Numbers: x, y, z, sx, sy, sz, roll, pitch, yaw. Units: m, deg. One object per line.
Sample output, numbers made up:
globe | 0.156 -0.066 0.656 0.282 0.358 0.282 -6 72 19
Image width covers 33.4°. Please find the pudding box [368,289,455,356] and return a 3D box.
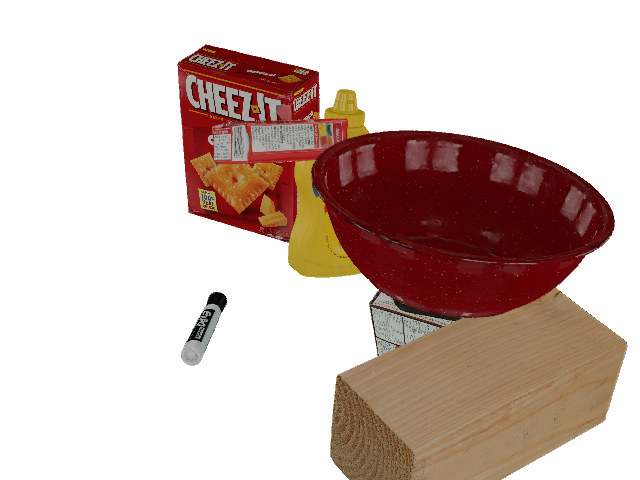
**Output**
pudding box | 0.115 0.108 1.221 0.114 0.090 0.039 15 45 28

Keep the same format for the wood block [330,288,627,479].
wood block | 0.117 0.120 0.799 0.205 0.090 0.091 -21 43 -29

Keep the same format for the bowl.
bowl | 0.072 -0.004 0.577 0.162 0.055 0.162 6 27 -3

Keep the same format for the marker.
marker | -0.107 0.080 0.997 0.020 0.020 0.121 0 22 8

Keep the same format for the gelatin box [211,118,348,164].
gelatin box | -0.030 -0.070 0.746 0.073 0.030 0.089 -4 5 -20

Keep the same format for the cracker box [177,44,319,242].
cracker box | -0.087 -0.115 1.310 0.164 0.214 0.072 17 38 24

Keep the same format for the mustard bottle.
mustard bottle | 0.020 -0.060 1.101 0.096 0.192 0.058 -5 21 -24

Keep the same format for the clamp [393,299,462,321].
clamp | 0.166 0.060 0.995 0.172 0.039 0.120 21 32 21
